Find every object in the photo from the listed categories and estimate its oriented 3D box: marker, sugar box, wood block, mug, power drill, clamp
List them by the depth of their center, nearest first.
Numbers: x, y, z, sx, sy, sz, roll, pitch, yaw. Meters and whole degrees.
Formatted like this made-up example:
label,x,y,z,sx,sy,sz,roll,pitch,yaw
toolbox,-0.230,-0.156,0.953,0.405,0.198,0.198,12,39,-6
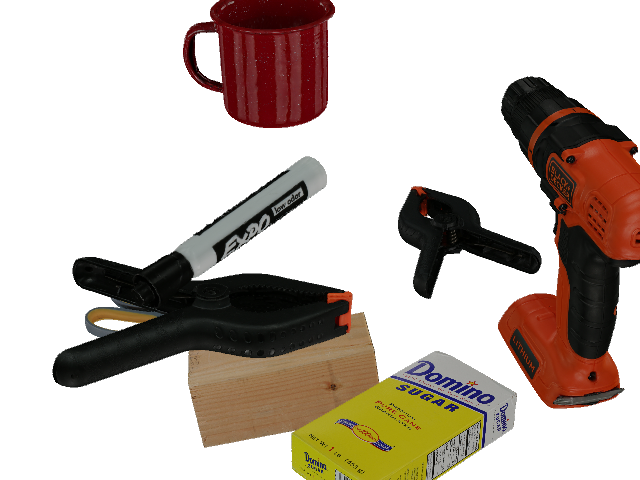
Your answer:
label,x,y,z,sx,sy,sz,roll,pitch,yaw
marker,-0.043,-0.005,0.512,0.120,0.020,0.020,-37,23,-34
power drill,0.161,0.002,0.711,0.057,0.188,0.184,-9,36,-10
clamp,-0.084,0.048,0.758,0.209,0.036,0.165,-3,25,-14
mug,-0.047,-0.138,0.813,0.117,0.081,0.093,2,32,5
sugar box,0.071,0.156,0.881,0.175,0.048,0.093,-27,38,-35
clamp,0.132,-0.004,1.013,0.120,0.039,0.171,-3,33,-8
wood block,-0.040,0.158,1.214,0.206,0.091,0.090,-10,25,-1

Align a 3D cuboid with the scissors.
label,x,y,z,sx,sy,sz,roll,pitch,yaw
scissors,-0.121,0.071,1.018,0.201,0.016,0.096,2,33,-6
